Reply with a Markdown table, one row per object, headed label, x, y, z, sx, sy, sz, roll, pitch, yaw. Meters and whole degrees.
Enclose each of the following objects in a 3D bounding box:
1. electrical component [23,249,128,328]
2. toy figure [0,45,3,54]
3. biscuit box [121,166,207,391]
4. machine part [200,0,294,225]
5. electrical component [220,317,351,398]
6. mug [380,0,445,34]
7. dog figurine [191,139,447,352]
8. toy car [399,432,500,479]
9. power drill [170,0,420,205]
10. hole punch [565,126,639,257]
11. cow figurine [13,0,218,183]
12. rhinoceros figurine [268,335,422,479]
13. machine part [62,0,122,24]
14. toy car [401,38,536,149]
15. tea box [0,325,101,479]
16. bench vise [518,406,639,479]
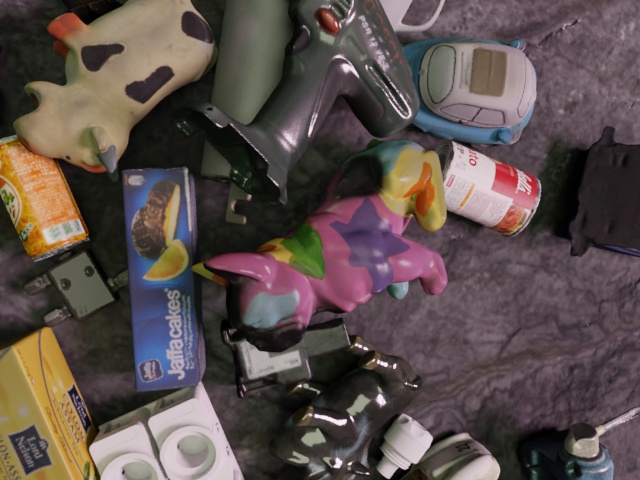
| label | x | y | z | sx | sy | sz | roll | pitch | yaw |
| --- | --- | --- | --- | --- | --- | --- | --- | --- | --- |
| electrical component | -0.226 | 0.041 | 0.511 | 0.094 | 0.021 | 0.063 | -29 | 96 | -7 |
| toy figure | -0.336 | -0.095 | 0.460 | 0.089 | 0.082 | 0.180 | 21 | 96 | 9 |
| biscuit box | -0.144 | 0.035 | 0.504 | 0.059 | 0.063 | 0.202 | -4 | 92 | -8 |
| machine part | -0.064 | -0.135 | 0.506 | 0.079 | 0.079 | 0.243 | 8 | 92 | -10 |
| electrical component | -0.034 | 0.101 | 0.532 | 0.119 | 0.048 | 0.074 | -18 | 95 | -9 |
| mug | 0.062 | -0.234 | 0.524 | 0.110 | 0.081 | 0.107 | 22 | 99 | -3 |
| dog figurine | -0.001 | -0.001 | 0.481 | 0.219 | 0.108 | 0.191 | -1 | 87 | -23 |
| toy car | 0.090 | 0.272 | 0.545 | 0.202 | 0.073 | 0.056 | -31 | 100 | -8 |
| power drill | -0.027 | -0.148 | 0.442 | 0.231 | 0.086 | 0.207 | 47 | 64 | -26 |
| hole punch | 0.333 | -0.040 | 0.580 | 0.116 | 0.092 | 0.142 | 14 | 92 | 20 |
| cow figurine | -0.177 | -0.138 | 0.477 | 0.195 | 0.085 | 0.127 | -40 | 99 | -18 |
| rhinoceros figurine | 0.017 | 0.185 | 0.536 | 0.190 | 0.073 | 0.112 | -45 | 109 | -8 |
| machine part | -0.240 | -0.263 | 0.493 | 0.084 | 0.039 | 0.139 | -37 | 95 | -15 |
| toy car | 0.150 | -0.154 | 0.529 | 0.162 | 0.103 | 0.109 | 8 | 89 | -12 |
| tea box | -0.250 | 0.170 | 0.473 | 0.068 | 0.098 | 0.169 | -23 | 97 | -8 |
| bench vise | 0.291 | 0.299 | 0.507 | 0.129 | 0.241 | 0.223 | -3 | 108 | -13 |
